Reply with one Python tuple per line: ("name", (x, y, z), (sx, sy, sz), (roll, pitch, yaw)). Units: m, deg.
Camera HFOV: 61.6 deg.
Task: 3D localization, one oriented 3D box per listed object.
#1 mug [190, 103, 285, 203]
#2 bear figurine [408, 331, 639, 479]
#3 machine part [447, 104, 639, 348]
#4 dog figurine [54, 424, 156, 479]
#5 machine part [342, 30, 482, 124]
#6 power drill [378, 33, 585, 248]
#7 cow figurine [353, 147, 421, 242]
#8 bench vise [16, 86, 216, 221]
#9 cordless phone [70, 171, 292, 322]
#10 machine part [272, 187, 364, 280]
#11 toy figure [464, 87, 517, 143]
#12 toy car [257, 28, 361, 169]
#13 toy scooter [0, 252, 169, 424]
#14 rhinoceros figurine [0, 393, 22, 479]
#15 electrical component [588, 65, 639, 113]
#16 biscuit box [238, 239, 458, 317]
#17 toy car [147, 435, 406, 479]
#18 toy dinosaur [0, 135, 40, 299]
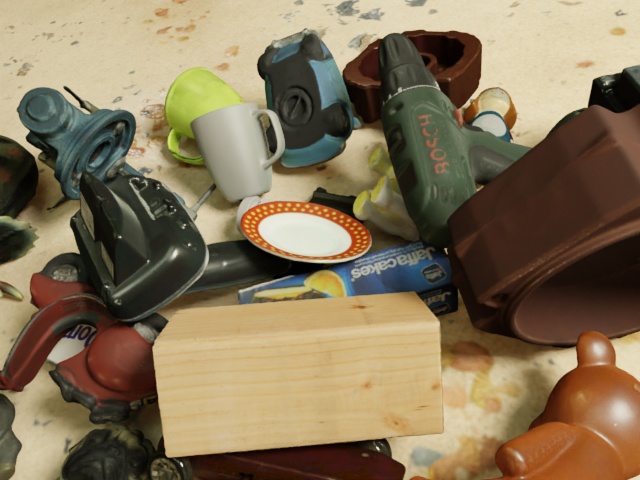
("mug", (-0.088, -0.103, 0.638), (0.110, 0.107, 0.081), (-13, 9, 23))
("bear figurine", (0.163, 0.162, 0.381), (0.132, 0.120, 0.196), (-32, 4, 42))
("machine part", (0.217, 0.003, 0.401), (0.201, 0.201, 0.087), (-42, 45, 40))
("dog figurine", (-0.242, 0.231, 0.435), (0.173, 0.121, 0.190), (13, 42, 19))
("machine part", (0.121, -0.214, 0.699), (0.179, 0.055, 0.179), (-10, 41, 9))
("power drill", (0.162, -0.102, 0.525), (0.207, 0.086, 0.232), (7, 63, -18))
("cow figurine", (0.106, -0.075, 0.591), (0.098, 0.068, 0.167), (32, 57, -14))
("bench vise", (-0.251, -0.083, 0.649), (0.241, 0.223, 0.129), (34, 67, 0))
("cordless phone", (-0.127, -0.005, 0.515), (0.184, 0.088, 0.147), (-6, 39, -37))
("machine part", (-0.001, -0.002, 0.586), (0.084, 0.039, 0.139), (20, 58, 20))
("toy figure", (0.199, -0.132, 0.630), (0.064, 0.058, 0.154), (31, 55, -12))
("toy car", (-0.011, -0.172, 0.676), (0.109, 0.103, 0.161), (-13, 90, 26))
("toy scooter", (-0.216, 0.102, 0.483), (0.184, 0.075, 0.135), (33, 59, 13))
("rhinoceros figurine", (-0.375, 0.210, 0.486), (0.190, 0.073, 0.112), (-32, 53, -12))
("electrical component", (0.310, -0.101, 0.525), (0.058, 0.134, 0.115), (-14, 48, 2))
("biscuit box", (0.028, 0.059, 0.513), (0.203, 0.062, 0.059), (-17, 51, 0))
("toy car", (-0.036, 0.178, 0.421), (0.202, 0.053, 0.089), (3, 9, 20))
("toy dinosaur", (-0.438, -0.063, 0.699), (0.192, 0.131, 0.405), (-2, 46, -4))
